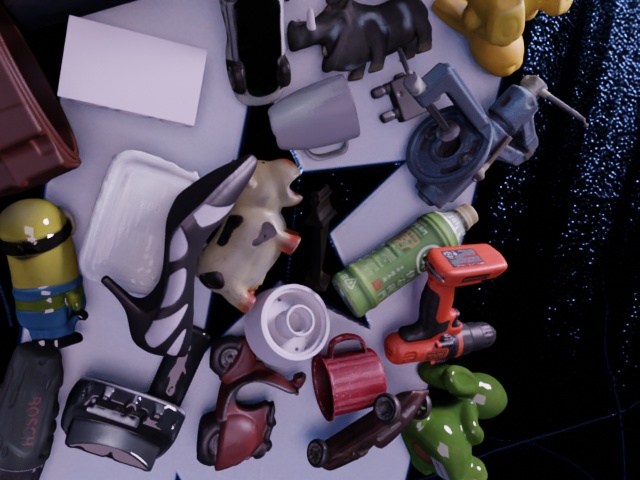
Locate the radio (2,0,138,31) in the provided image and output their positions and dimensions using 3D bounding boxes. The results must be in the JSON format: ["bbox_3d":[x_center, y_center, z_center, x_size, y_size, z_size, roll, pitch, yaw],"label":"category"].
[{"bbox_3d":[-0.231,-0.303,0.579,0.230,0.131,0.073,-23,105,-10],"label":"radio"}]

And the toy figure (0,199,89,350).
[{"bbox_3d":[-0.322,0.041,0.632,0.082,0.089,0.180,-6,98,-21],"label":"toy figure"}]

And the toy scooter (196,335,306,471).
[{"bbox_3d":[-0.091,0.223,0.729,0.135,0.075,0.183,9,91,-17],"label":"toy scooter"}]

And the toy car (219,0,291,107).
[{"bbox_3d":[-0.076,-0.248,0.623,0.073,0.056,0.201,-13,137,-13],"label":"toy car"}]

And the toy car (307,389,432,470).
[{"bbox_3d":[0.069,0.261,0.732,0.089,0.053,0.202,17,131,-44],"label":"toy car"}]

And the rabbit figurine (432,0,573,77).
[{"bbox_3d":[0.223,-0.286,0.698,0.122,0.173,0.162,-43,61,-5],"label":"rabbit figurine"}]

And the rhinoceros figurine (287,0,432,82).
[{"bbox_3d":[0.053,-0.266,0.688,0.190,0.073,0.112,-17,104,-12],"label":"rhinoceros figurine"}]

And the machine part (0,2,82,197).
[{"bbox_3d":[-0.328,-0.151,0.542,0.087,0.201,0.200,-27,104,-13],"label":"machine part"}]

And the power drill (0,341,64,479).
[{"bbox_3d":[-0.425,0.220,0.639,0.207,0.086,0.232,22,91,-13],"label":"power drill"}]

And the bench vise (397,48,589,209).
[{"bbox_3d":[0.190,-0.152,0.692,0.223,0.129,0.240,-38,138,18],"label":"bench vise"}]

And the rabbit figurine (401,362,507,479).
[{"bbox_3d":[0.201,0.253,0.803,0.170,0.121,0.159,-34,99,-26],"label":"rabbit figurine"}]

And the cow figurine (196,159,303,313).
[{"bbox_3d":[-0.090,-0.019,0.685,0.127,0.085,0.195,34,95,-14],"label":"cow figurine"}]

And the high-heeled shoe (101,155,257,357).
[{"bbox_3d":[-0.133,0.027,0.626,0.249,0.086,0.145,-42,120,-3],"label":"high-heeled shoe"}]

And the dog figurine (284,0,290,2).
[{"bbox_3d":[-0.050,-0.403,0.626,0.191,0.109,0.219,-25,108,-12],"label":"dog figurine"}]

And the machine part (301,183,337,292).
[{"bbox_3d":[-0.001,-0.002,0.713,0.039,0.084,0.138,5,106,5],"label":"machine part"}]

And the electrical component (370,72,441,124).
[{"bbox_3d":[0.119,-0.199,0.741,0.094,0.021,0.063,-24,103,-9],"label":"electrical component"}]

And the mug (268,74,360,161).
[{"bbox_3d":[-0.009,-0.149,0.695,0.107,0.081,0.109,-15,140,-1],"label":"mug"}]

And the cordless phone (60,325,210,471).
[{"bbox_3d":[-0.232,0.184,0.693,0.146,0.089,0.184,26,80,-16],"label":"cordless phone"}]
